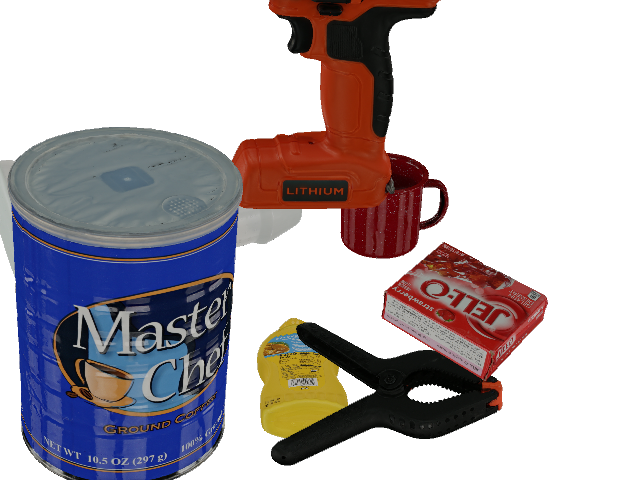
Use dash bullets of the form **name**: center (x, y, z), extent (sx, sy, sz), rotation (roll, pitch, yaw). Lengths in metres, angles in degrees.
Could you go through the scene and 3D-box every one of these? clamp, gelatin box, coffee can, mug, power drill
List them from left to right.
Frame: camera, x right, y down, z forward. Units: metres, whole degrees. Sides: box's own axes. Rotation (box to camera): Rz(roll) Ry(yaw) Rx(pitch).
- **coffee can**: center (-0.092, 0.031, 0.507), extent (0.102, 0.140, 0.103), rotation (5, 31, -3)
- **power drill**: center (-0.013, -0.108, 0.643), extent (0.184, 0.188, 0.057), rotation (1, 37, -10)
- **clamp**: center (0.059, 0.147, 0.979), extent (0.210, 0.036, 0.164), rotation (5, 44, 15)
- **mug**: center (0.074, -0.035, 1.098), extent (0.117, 0.081, 0.093), rotation (-4, 30, -10)
- **gelatin box**: center (0.099, 0.046, 0.733), extent (0.089, 0.030, 0.073), rotation (30, 46, 27)

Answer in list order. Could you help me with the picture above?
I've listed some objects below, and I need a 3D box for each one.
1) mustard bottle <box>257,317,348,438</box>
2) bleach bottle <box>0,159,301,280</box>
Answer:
- **mustard bottle**: center (-0.025, 0.149, 1.235), extent (0.096, 0.058, 0.191), rotation (-3, 30, -4)
- **bleach bottle**: center (-0.118, -0.029, 0.831), extent (0.250, 0.068, 0.103), rotation (-10, 46, -24)
